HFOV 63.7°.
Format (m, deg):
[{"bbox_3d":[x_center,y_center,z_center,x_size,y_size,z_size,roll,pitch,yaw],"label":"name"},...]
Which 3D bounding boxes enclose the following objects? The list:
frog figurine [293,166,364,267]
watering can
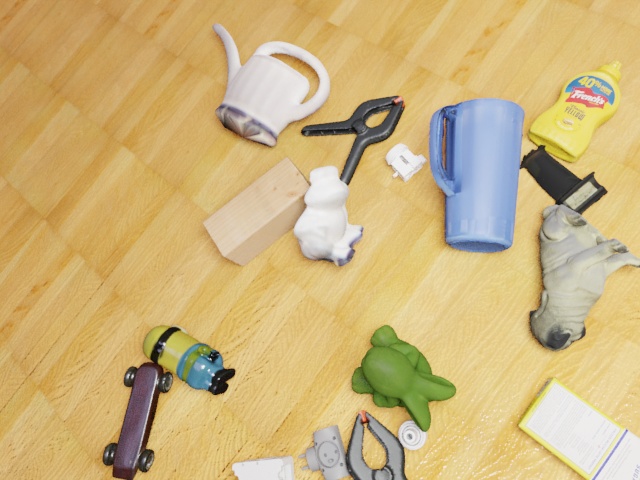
[{"bbox_3d":[0.003,-0.046,0.916,0.122,0.157,0.140,-3,32,48],"label":"frog figurine"},{"bbox_3d":[-0.143,-0.331,1.093,0.350,0.103,0.225,29,84,24],"label":"watering can"}]
